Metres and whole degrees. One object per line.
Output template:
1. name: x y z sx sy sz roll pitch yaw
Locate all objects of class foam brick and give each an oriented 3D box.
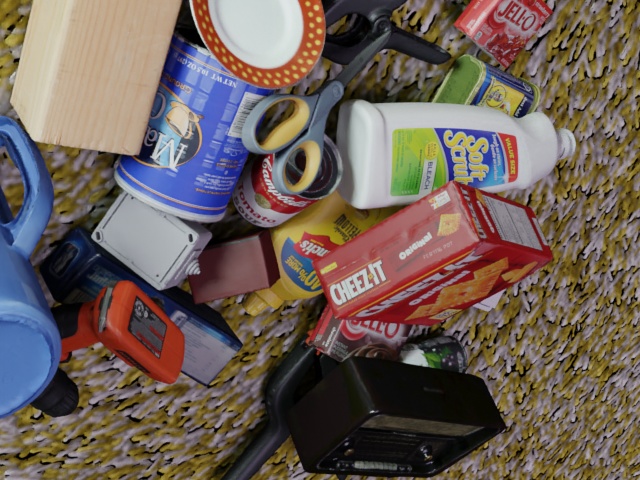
1. foam brick: -0.082 0.024 1.009 0.078 0.053 0.051 -13 96 11

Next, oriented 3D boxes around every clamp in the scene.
1. clamp: 0.056 -0.214 0.984 0.171 0.039 0.120 -9 121 -26
2. clamp: -0.016 0.198 1.192 0.164 0.036 0.210 6 112 -34

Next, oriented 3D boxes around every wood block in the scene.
1. wood block: -0.169 -0.182 0.838 0.090 0.090 0.206 6 114 -32

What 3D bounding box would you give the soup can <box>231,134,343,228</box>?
1. soup can: -0.033 -0.056 0.976 0.068 0.102 0.068 8 72 -26

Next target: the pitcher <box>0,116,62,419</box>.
1. pitcher: -0.270 0.014 0.794 0.144 0.243 0.149 -6 126 -31

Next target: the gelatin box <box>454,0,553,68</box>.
1. gelatin box: 0.180 -0.218 1.045 0.073 0.030 0.089 -51 146 12

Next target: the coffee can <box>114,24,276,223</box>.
1. coffee can: -0.105 -0.100 0.916 0.102 0.103 0.140 12 111 -35

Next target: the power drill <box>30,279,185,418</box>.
1. power drill: -0.217 0.101 0.941 0.188 0.057 0.184 -10 143 22

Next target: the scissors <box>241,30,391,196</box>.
1. scissors: 0.009 -0.108 0.930 0.201 0.016 0.096 -32 118 -39

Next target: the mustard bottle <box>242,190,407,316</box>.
1. mustard bottle: -0.007 0.002 1.065 0.191 0.058 0.096 -46 129 2

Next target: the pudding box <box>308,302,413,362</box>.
1. pudding box: 0.048 0.094 1.146 0.113 0.039 0.090 33 80 -47

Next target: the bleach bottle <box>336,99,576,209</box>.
1. bleach bottle: 0.139 -0.091 1.026 0.250 0.068 0.102 -8 114 -25

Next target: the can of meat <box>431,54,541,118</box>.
1. can of meat: 0.162 -0.129 1.087 0.083 0.057 0.102 18 107 -35

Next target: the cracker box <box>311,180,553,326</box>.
1. cracker box: 0.118 0.022 1.057 0.164 0.072 0.213 -31 161 24
